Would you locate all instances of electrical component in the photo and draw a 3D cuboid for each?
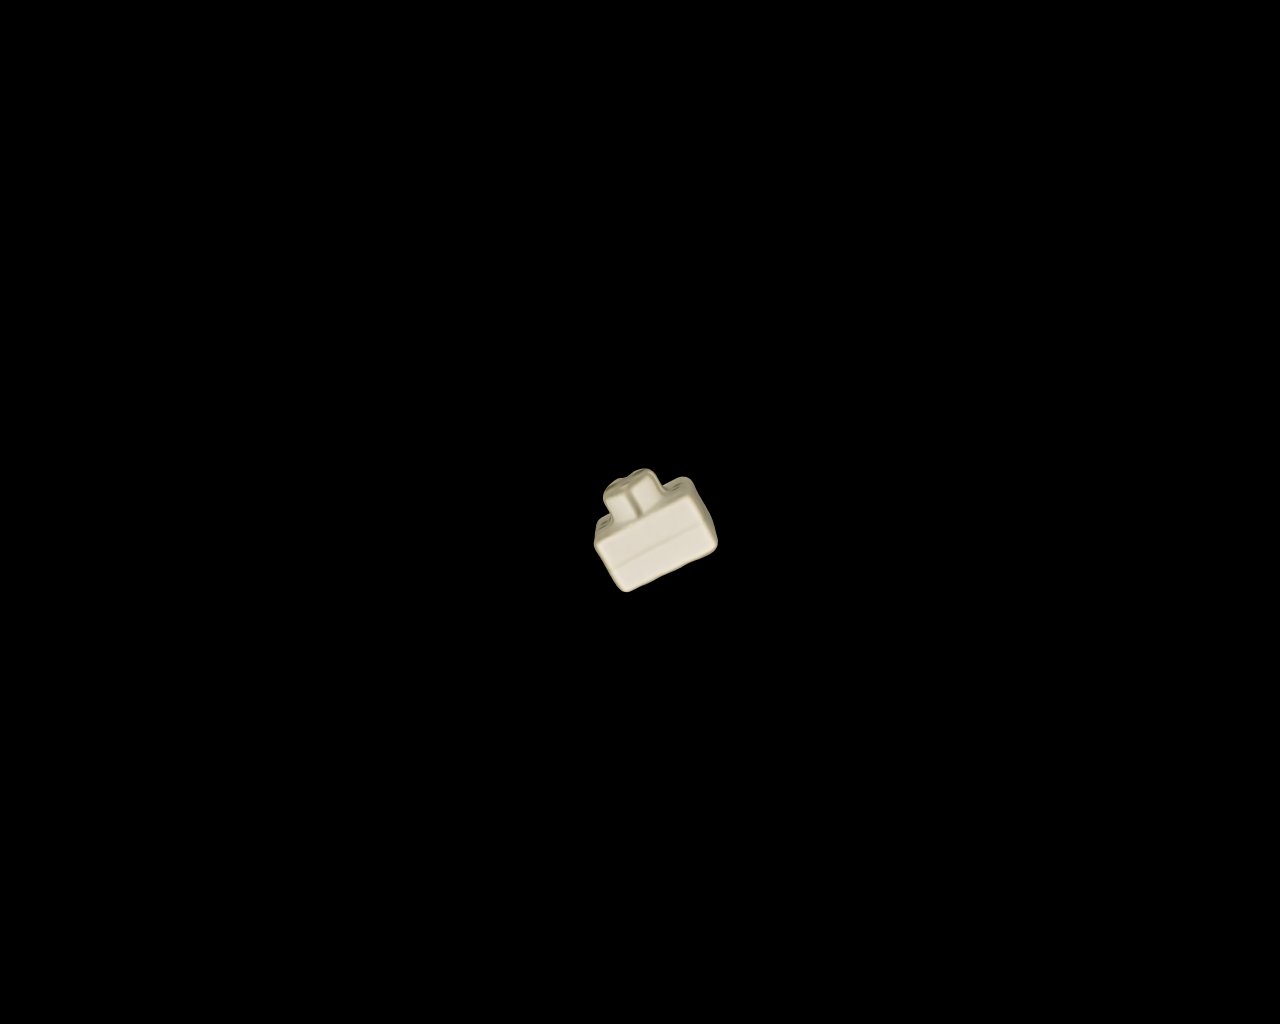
[{"bbox_3d":[0.001,-0.003,0.650,0.066,0.076,0.047,-27,14,7],"label":"electrical component"}]
